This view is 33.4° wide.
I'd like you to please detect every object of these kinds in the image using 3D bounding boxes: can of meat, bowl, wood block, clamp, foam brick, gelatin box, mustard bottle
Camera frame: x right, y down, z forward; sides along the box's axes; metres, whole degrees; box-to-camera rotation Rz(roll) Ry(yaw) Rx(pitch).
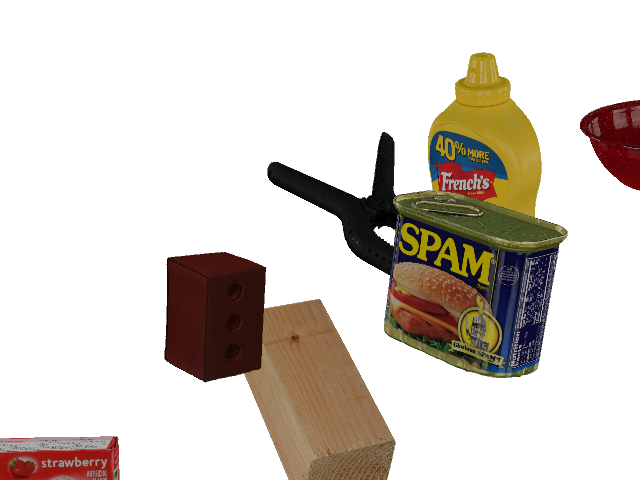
[{"bbox_3d":[0.086,0.024,0.622,0.057,0.084,0.102,-11,23,-42],"label":"can of meat"},{"bbox_3d":[0.319,-0.083,0.974,0.162,0.055,0.162,-5,23,2],"label":"bowl"},{"bbox_3d":[-0.008,0.167,1.113,0.090,0.090,0.206,-9,43,-19],"label":"wood block"},{"bbox_3d":[0.045,-0.033,1.175,0.164,0.210,0.036,-12,-37,-21],"label":"clamp"},{"bbox_3d":[-0.075,0.052,0.756,0.052,0.078,0.051,-8,17,-40],"label":"foam brick"},{"bbox_3d":[-0.148,0.140,0.548,0.089,0.073,0.030,0,5,-3],"label":"gelatin box"},{"bbox_3d":[0.126,-0.050,0.826,0.058,0.192,0.096,-22,30,-34],"label":"mustard bottle"}]
